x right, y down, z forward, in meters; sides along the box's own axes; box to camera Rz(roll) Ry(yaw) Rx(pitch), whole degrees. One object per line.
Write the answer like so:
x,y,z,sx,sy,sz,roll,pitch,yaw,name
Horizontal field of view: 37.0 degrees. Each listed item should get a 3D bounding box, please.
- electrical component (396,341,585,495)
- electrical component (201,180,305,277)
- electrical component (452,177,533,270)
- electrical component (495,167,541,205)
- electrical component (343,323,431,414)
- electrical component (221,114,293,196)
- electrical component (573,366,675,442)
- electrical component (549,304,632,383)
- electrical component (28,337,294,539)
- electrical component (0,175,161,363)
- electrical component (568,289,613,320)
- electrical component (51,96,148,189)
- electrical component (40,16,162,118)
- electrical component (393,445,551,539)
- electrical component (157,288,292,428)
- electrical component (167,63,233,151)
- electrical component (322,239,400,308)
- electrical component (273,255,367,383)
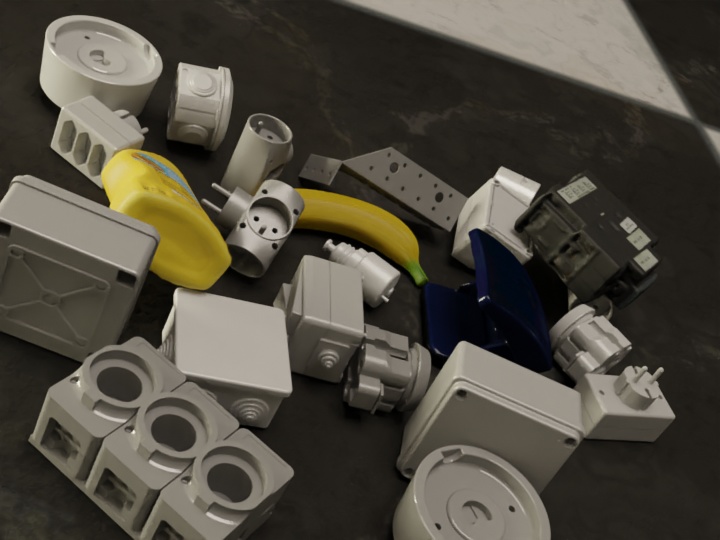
0.100,0.126,0.829,0.109,0.108,0.056,24,33,-7,electrical component
-0.099,-0.046,0.930,0.079,0.044,0.077,33,59,-6,electrical component
0.135,-0.041,1.089,0.062,0.061,0.096,34,39,-16,electrical component
0.161,-0.079,1.164,0.047,0.055,0.055,30,36,7,electrical component
0.022,0.082,0.872,0.057,0.058,0.078,16,38,-13,electrical component
-0.088,-0.108,1.010,0.043,0.077,0.079,36,36,9,electrical component
0.244,0.112,0.969,0.083,0.075,0.047,7,42,-27,electrical component
0.212,0.070,1.015,0.078,0.058,0.057,-18,60,-45,electrical component
-0.131,0.122,0.718,0.150,0.061,0.089,39,37,13,electrical component
-0.212,0.003,0.767,0.109,0.108,0.056,23,39,-9,electrical component
0.235,0.017,1.105,0.043,0.043,0.081,23,36,-8,electrical component
-0.221,-0.119,0.959,0.066,0.047,0.077,38,38,11,electrical component
-0.246,-0.182,1.007,0.108,0.060,0.108,18,37,-15,electrical component
0.075,0.188,0.776,0.108,0.060,0.108,17,40,-15,electrical component
-0.103,0.068,0.812,0.100,0.048,0.099,13,39,-21,electrical component
-0.153,-0.156,1.024,0.051,0.080,0.080,9,40,-17,electrical component
0.000,0.000,0.970,0.078,0.040,0.040,37,37,11,electrical component
-0.035,0.043,0.877,0.061,0.061,0.096,17,38,-16,electrical component
